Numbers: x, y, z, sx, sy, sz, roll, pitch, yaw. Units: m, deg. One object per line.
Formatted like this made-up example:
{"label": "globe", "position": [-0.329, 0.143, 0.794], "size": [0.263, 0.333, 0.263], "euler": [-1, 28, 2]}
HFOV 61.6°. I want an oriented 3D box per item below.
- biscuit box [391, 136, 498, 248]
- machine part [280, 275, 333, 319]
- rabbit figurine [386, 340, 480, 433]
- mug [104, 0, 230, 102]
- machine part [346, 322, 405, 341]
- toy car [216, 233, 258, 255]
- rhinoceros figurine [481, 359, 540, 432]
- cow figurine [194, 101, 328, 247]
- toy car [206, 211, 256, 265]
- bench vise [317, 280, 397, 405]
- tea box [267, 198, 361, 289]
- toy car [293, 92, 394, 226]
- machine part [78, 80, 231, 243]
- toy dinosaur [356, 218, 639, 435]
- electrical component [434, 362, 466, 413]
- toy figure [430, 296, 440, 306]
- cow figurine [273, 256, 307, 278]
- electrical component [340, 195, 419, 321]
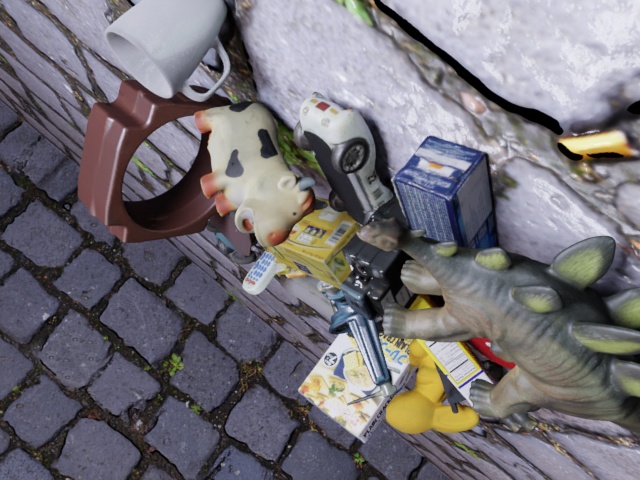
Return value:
{"label": "biscuit box", "position": [0.132, -0.008, 0.528], "size": [0.063, 0.059, 0.202], "euler": [27, 159, 35]}
{"label": "machine part", "position": [0.001, 0.102, 1.080], "size": [0.244, 0.079, 0.079], "euler": [27, 160, 35]}
{"label": "rabbit figurine", "position": [0.190, 0.260, 0.913], "size": [0.162, 0.173, 0.121], "euler": [41, 161, 13]}
{"label": "mug", "position": [-0.133, -0.198, 0.528], "size": [0.109, 0.107, 0.081], "euler": [39, 165, -9]}
{"label": "machine part", "position": [0.114, 0.165, 1.020], "size": [0.139, 0.084, 0.039], "euler": [-8, 109, 58]}
{"label": "toy car", "position": [-0.141, -0.041, 0.984], "size": [0.103, 0.109, 0.162], "euler": [61, 151, -8]}
{"label": "rhinoceros figurine", "position": [0.281, 0.212, 0.778], "size": [0.112, 0.073, 0.190], "euler": [44, 169, 25]}
{"label": "cow figurine", "position": [-0.069, -0.078, 0.619], "size": [0.085, 0.127, 0.195], "euler": [59, -165, -59]}
{"label": "toy car", "position": [-0.142, -0.032, 0.865], "size": [0.202, 0.053, 0.089], "euler": [36, 128, 53]}
{"label": "bench vise", "position": [0.066, 0.129, 0.854], "size": [0.223, 0.129, 0.240], "euler": [66, -175, -71]}
{"label": "tea box", "position": [-0.002, -0.002, 0.773], "size": [0.170, 0.098, 0.068], "euler": [21, 155, 52]}
{"label": "toy car", "position": [0.033, -0.073, 0.581], "size": [0.074, 0.056, 0.201], "euler": [36, 168, 36]}
{"label": "machine part", "position": [-0.206, -0.104, 0.717], "size": [0.087, 0.201, 0.201], "euler": [36, 120, 30]}
{"label": "toy dinosaur", "position": [0.221, 0.103, 0.473], "size": [0.471, 0.105, 0.199], "euler": [33, 148, -24]}
{"label": "electrical component", "position": [0.206, 0.209, 0.814], "size": [0.075, 0.048, 0.119], "euler": [-90, -23, -66]}
{"label": "toy figure", "position": [0.137, 0.096, 0.778], "size": [0.064, 0.058, 0.154], "euler": [-24, 119, 35]}
{"label": "cow figurine", "position": [-0.049, 0.012, 0.950], "size": [0.068, 0.098, 0.167], "euler": [-5, 162, -3]}
{"label": "electrical component", "position": [0.080, 0.022, 0.590], "size": [0.058, 0.134, 0.114], "euler": [28, 158, 34]}
